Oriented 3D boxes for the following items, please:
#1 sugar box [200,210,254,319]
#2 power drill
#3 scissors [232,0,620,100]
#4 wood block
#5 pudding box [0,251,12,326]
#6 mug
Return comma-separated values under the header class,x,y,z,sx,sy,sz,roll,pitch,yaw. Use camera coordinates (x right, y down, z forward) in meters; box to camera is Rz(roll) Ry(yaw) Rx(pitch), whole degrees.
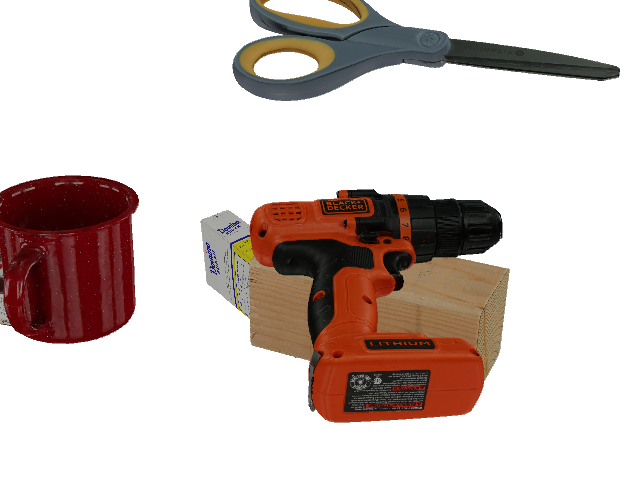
class,x,y,z,sx,sy,sz,roll,pitch,yaw
sugar box,-0.065,0.044,1.173,0.048,0.093,0.176,-23,40,-28
power drill,0.051,0.035,0.715,0.184,0.057,0.187,-4,37,-7
scissors,0.041,-0.090,0.551,0.202,0.096,0.016,23,-33,22
wood block,0.049,0.059,0.932,0.206,0.091,0.090,13,30,21
pudding box,-0.279,0.037,0.940,0.114,0.039,0.090,5,22,17
mug,-0.163,0.018,0.671,0.093,0.081,0.117,6,25,11
